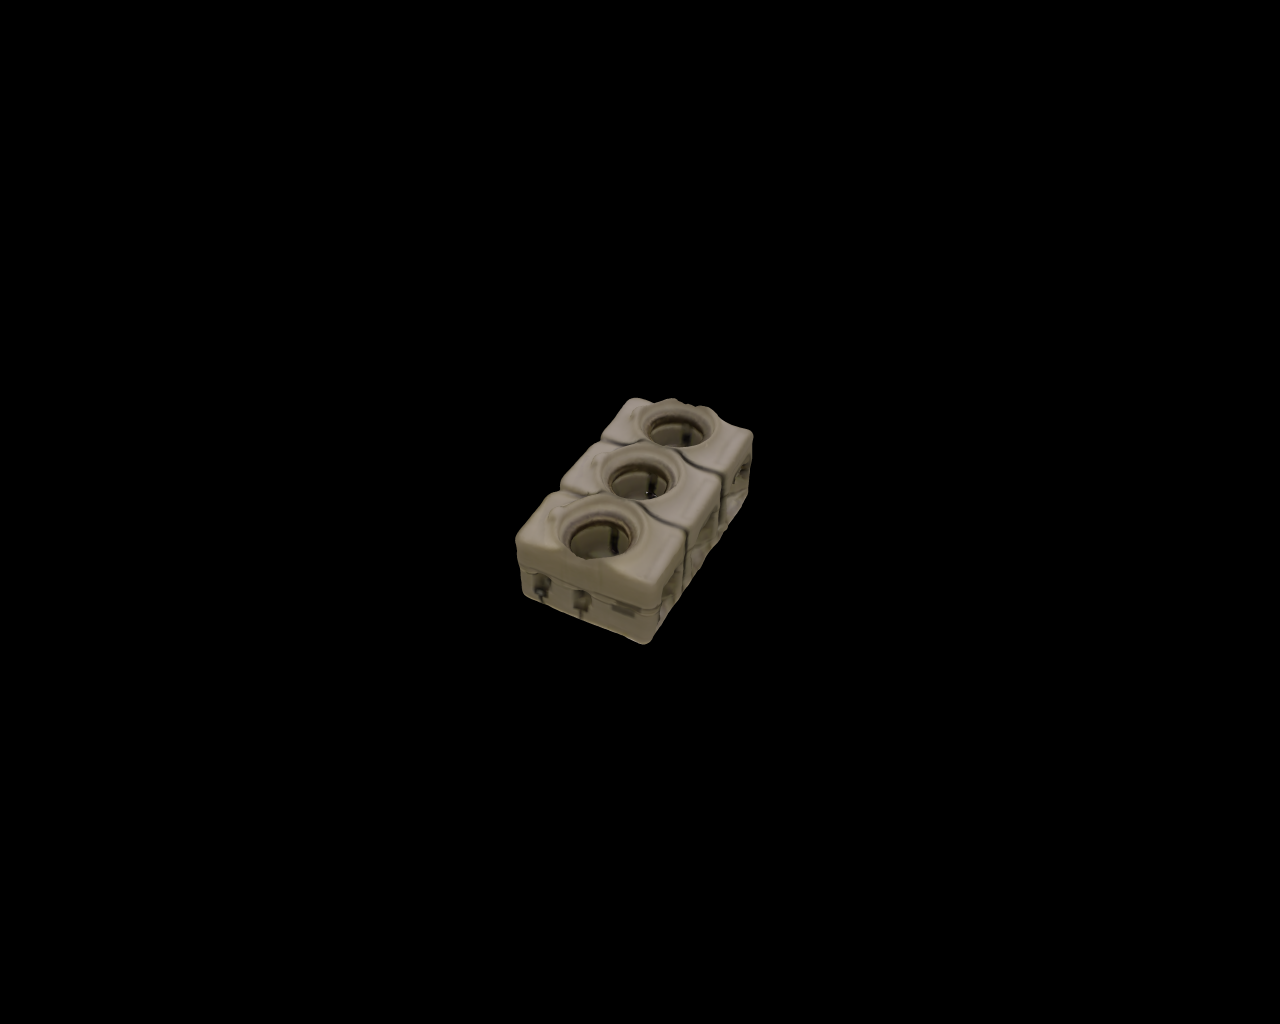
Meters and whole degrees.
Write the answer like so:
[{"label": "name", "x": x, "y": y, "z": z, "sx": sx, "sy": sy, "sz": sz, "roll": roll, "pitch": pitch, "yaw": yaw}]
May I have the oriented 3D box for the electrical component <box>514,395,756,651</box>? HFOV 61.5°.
[{"label": "electrical component", "x": 0.001, "y": -0.003, "z": 0.650, "sx": 0.089, "sy": 0.061, "sz": 0.150, "roll": 19, "pitch": 46, "yaw": 19}]
